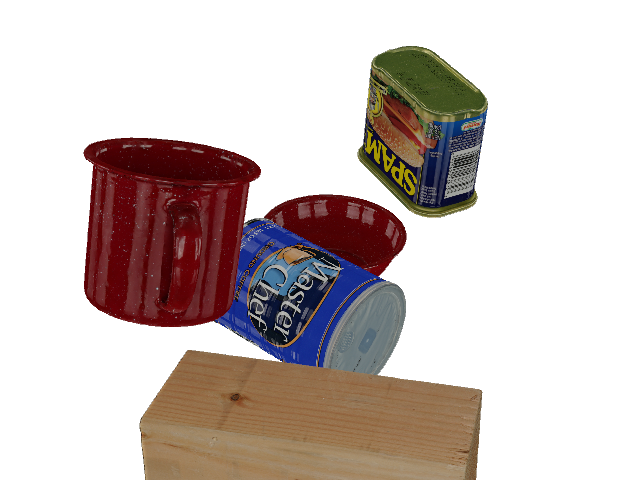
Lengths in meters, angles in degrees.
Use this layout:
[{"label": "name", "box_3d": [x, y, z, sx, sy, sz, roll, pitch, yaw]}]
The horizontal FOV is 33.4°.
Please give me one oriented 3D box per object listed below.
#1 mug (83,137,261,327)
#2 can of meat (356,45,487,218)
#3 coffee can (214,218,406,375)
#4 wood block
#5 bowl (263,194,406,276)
[{"label": "mug", "box_3d": [-0.079, -0.001, 0.561, 0.093, 0.081, 0.117, 2, 17, -20]}, {"label": "can of meat", "box_3d": [0.073, -0.080, 0.766, 0.057, 0.084, 0.102, -16, 42, -24]}, {"label": "coffee can", "box_3d": [-0.014, 0.054, 0.898, 0.140, 0.103, 0.102, 27, 15, 31]}, {"label": "wood block", "box_3d": [-0.003, 0.143, 0.704, 0.206, 0.090, 0.090, 7, 28, 14]}, {"label": "bowl", "box_3d": [0.013, 0.011, 1.183, 0.162, 0.055, 0.162, 2, 32, -1]}]
